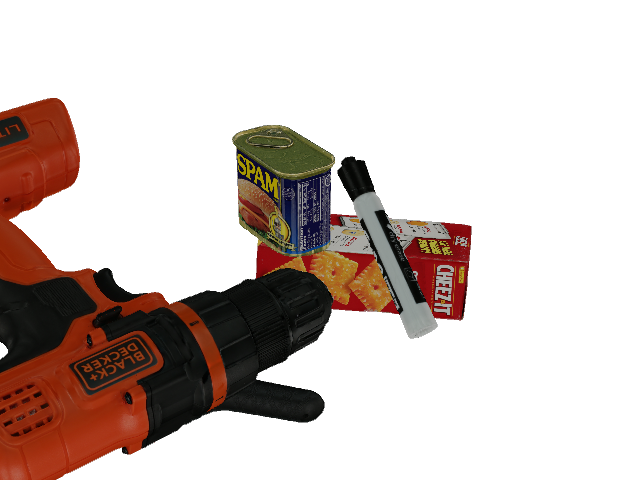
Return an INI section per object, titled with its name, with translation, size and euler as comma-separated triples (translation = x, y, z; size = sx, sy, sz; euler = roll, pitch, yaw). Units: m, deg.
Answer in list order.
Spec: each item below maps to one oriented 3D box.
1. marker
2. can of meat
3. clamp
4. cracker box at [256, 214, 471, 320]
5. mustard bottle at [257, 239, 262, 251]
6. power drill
[marker]
translation = 0.039, 0.002, 0.652
size = 0.020, 0.121, 0.020
euler = -20, -19, -7
[can of meat]
translation = -0.033, -0.043, 0.931
size = 0.057, 0.084, 0.102
euler = -18, 34, -29
[clamp]
translation = -0.090, 0.098, 0.802
size = 0.171, 0.039, 0.120
euler = -1, 25, -10
[cracker box]
translation = 0.051, 0.025, 1.142
size = 0.214, 0.072, 0.164
euler = 5, 15, 8
[mustard bottle]
translation = -0.031, 0.017, 1.329
size = 0.096, 0.192, 0.058
euler = -7, 28, -22
[power drill]
translation = -0.111, 0.013, 0.512
size = 0.184, 0.057, 0.188
euler = -23, 56, -31
